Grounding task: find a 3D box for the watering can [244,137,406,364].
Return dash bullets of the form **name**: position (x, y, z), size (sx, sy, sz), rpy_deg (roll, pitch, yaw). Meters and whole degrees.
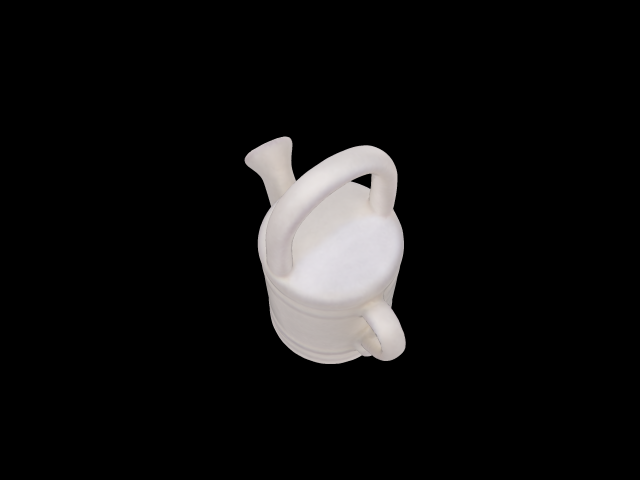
- **watering can**: position (0.002, 0.003, 0.399), size (0.172, 0.194, 0.101), rpy_deg (33, 64, 18)
